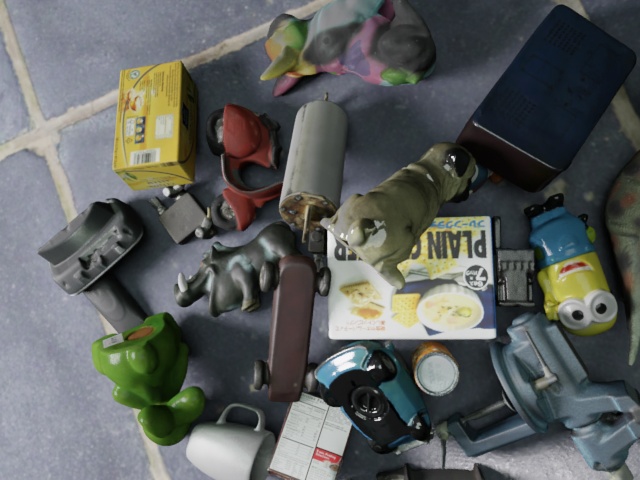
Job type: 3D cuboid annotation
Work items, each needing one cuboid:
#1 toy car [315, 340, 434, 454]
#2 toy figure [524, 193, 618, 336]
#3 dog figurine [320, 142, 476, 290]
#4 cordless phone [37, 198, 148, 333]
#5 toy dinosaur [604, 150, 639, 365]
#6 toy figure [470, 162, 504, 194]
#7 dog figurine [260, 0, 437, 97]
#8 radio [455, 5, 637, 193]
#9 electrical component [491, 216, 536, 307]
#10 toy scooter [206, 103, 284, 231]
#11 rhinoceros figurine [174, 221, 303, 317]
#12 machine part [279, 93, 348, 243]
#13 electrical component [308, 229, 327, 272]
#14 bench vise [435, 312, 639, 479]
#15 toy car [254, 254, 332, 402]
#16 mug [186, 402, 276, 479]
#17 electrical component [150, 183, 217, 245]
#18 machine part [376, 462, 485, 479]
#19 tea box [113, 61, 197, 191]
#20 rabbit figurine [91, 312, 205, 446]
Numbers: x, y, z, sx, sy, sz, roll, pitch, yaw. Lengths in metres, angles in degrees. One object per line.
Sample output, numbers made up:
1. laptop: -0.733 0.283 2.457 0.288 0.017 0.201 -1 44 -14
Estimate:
1. toy car: 0.081 0.189 0.694 0.161 0.103 0.109 48 122 -4
2. toy figure: 0.325 0.034 0.693 0.082 0.089 0.180 -31 68 41
3. dog figurine: 0.105 -0.052 0.625 0.121 0.172 0.190 40 92 3
4. cordless phone: -0.295 0.045 0.782 0.146 0.089 0.184 -41 93 -1
5. toy dinosaur: 0.434 -0.061 0.661 0.131 0.192 0.404 32 100 -34
6. toy figure: 0.217 -0.099 0.733 0.154 0.058 0.064 -19 121 3
7. dog figurine: 0.027 -0.256 0.748 0.219 0.108 0.191 -33 84 7
8. radio: 0.293 -0.181 0.694 0.131 0.073 0.229 36 75 8
9. electrical component: 0.250 0.030 0.707 0.048 0.075 0.119 1 81 6
10. toy scooter: -0.088 -0.105 0.762 0.135 0.075 0.183 -4 87 7
11. rhinoceros figurine: -0.114 0.045 0.750 0.190 0.073 0.112 -30 83 3
12. machine part: -0.005 -0.101 0.712 0.079 0.079 0.243 1 55 7
13. electrical component: -0.002 -0.002 0.745 0.021 0.063 0.094 5 87 7
14. bench vise: 0.262 0.217 0.670 0.241 0.129 0.223 -34 91 23
15. toy car: -0.039 0.116 0.703 0.089 0.053 0.202 3 104 -11
16. mug: -0.122 0.274 0.727 0.107 0.081 0.109 10 91 16
17. electrical component: -0.196 -0.039 0.783 0.078 0.045 0.102 -34 81 2
18. machine part: 0.149 0.334 0.709 0.139 0.039 0.084 -13 75 8
19. tea box: -0.233 -0.163 0.768 0.098 0.068 0.169 -5 67 7
20. rabbit figurine: -0.210 0.201 0.723 0.121 0.159 0.170 -25 107 -30
